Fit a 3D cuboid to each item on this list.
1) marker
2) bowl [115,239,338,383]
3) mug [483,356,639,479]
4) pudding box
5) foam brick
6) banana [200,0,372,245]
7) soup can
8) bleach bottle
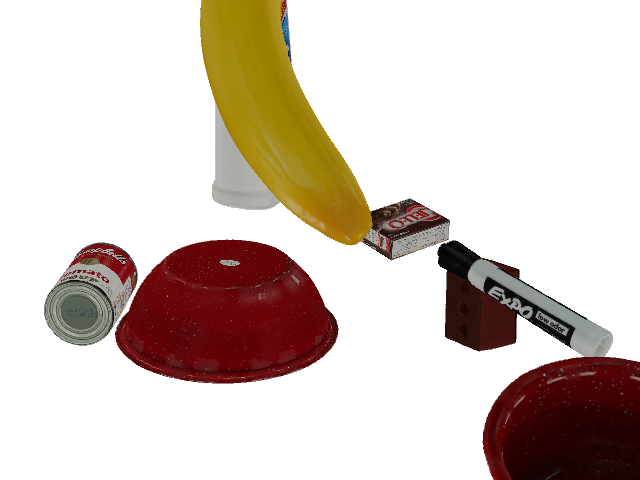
[{"bbox_3d":[0.113,0.032,0.614,0.020,0.020,0.121,0,26,-46],"label":"marker"},{"bbox_3d":[-0.066,0.041,0.767,0.162,0.055,0.162,1,21,-1],"label":"bowl"},{"bbox_3d":[0.114,0.104,0.381,0.117,0.081,0.093,5,37,8],"label":"mug"},{"bbox_3d":[0.118,-0.018,1.558,0.113,0.039,0.090,-21,34,-30],"label":"pudding box"},{"bbox_3d":[0.158,0.062,1.048,0.051,0.078,0.053,-11,18,-34],"label":"foam brick"},{"bbox_3d":[-0.020,-0.085,0.486,0.069,0.198,0.037,-3,-31,-3],"label":"banana"},{"bbox_3d":[-0.222,0.051,1.034,0.068,0.068,0.102,0,20,4],"label":"soup can"},{"bbox_3d":[-0.060,-0.160,0.952,0.068,0.251,0.102,8,29,15],"label":"bleach bottle"}]
